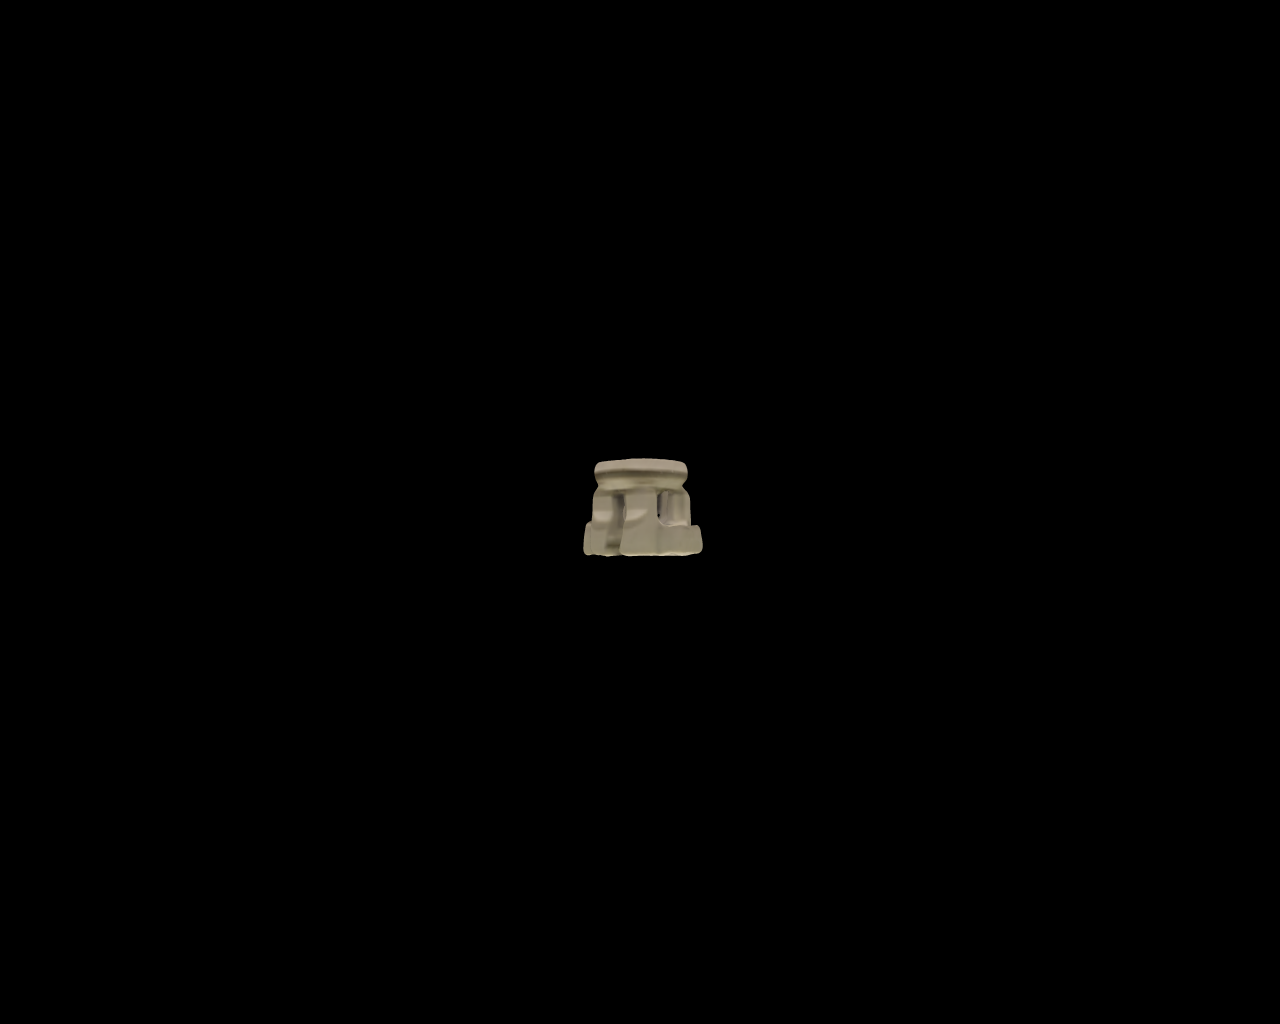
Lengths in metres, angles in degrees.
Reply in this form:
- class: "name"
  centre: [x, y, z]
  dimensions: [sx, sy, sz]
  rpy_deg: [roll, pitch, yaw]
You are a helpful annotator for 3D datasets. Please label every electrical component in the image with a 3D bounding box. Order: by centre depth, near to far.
- class: "electrical component"
  centre: [0.001, -0.003, 0.650]
  dimensions: [0.078, 0.057, 0.058]
  rpy_deg: [-2, -3, 40]
